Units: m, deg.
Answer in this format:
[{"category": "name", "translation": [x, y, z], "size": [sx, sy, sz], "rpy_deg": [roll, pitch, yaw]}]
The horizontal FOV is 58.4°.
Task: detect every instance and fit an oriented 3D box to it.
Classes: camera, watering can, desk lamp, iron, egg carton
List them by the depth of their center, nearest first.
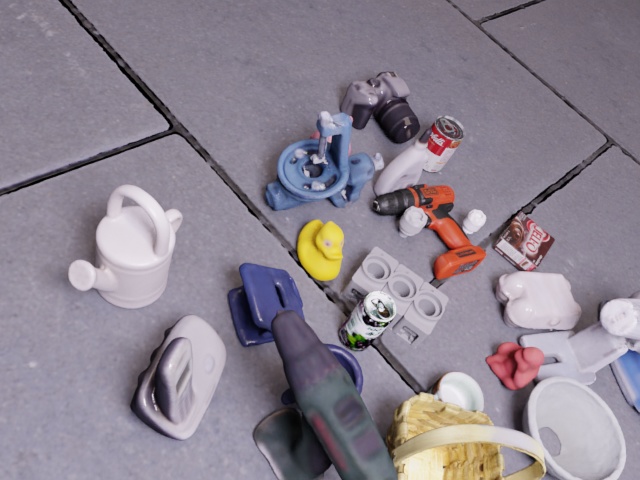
[{"category": "watering can", "translation": [-0.246, 0.009, 0.753], "size": [0.101, 0.194, 0.173], "rpy_deg": [22, 50, -6]}, {"category": "desk lamp", "translation": [0.480, 0.159, 0.937], "size": [0.204, 0.213, 0.118], "rpy_deg": [-1, 56, -23]}, {"category": "iron", "translation": [0.599, 0.192, 1.011], "size": [0.119, 0.141, 0.258], "rpy_deg": [1, 56, -22]}, {"category": "egg carton", "translation": [0.392, 0.112, 1.029], "size": [0.151, 0.069, 0.107], "rpy_deg": [4, 55, -21]}, {"category": "camera", "translation": [0.139, -0.272, 1.183], "size": [0.143, 0.100, 0.136], "rpy_deg": [-16, 63, -31]}]

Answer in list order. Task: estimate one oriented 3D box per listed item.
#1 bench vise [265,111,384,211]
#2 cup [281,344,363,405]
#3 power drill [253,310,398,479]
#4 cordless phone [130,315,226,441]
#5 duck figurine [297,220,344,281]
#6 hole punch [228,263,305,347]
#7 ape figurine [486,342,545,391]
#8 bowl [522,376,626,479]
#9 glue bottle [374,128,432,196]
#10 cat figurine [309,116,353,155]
[{"category": "bench vise", "translation": [0.020, -0.144, 0.961], "size": [0.208, 0.219, 0.121], "rpy_deg": [-31, 71, -36]}, {"category": "cup", "translation": [-0.009, 0.205, 0.775], "size": [0.118, 0.095, 0.091], "rpy_deg": [-19, 64, -32]}, {"category": "power drill", "translation": [-0.010, 0.218, 0.690], "size": [0.076, 0.208, 0.229], "rpy_deg": [-26, 69, -35]}, {"category": "cordless phone", "translation": [-0.161, 0.146, 0.694], "size": [0.094, 0.185, 0.147], "rpy_deg": [23, 50, -6]}, {"category": "duck figurine", "translation": [0.009, 0.003, 0.935], "size": [0.078, 0.086, 0.104], "rpy_deg": [-4, 57, -25]}, {"category": "hole punch", "translation": [-0.072, 0.088, 0.836], "size": [0.101, 0.091, 0.108], "rpy_deg": [-6, 58, -26]}, {"category": "ape figurine", "translation": [0.324, 0.198, 0.922], "size": [0.076, 0.092, 0.078], "rpy_deg": [19, 51, -8]}, {"category": "bowl", "translation": [0.374, 0.301, 0.880], "size": [0.168, 0.074, 0.167], "rpy_deg": [12, 52, -15]}, {"category": "glue bottle", "translation": [0.163, -0.141, 1.049], "size": [0.078, 0.173, 0.037], "rpy_deg": [-10, 60, -28]}, {"category": "cat figurine", "translation": [0.023, -0.185, 1.058], "size": [0.067, 0.117, 0.128], "rpy_deg": [37, 50, 6]}]
